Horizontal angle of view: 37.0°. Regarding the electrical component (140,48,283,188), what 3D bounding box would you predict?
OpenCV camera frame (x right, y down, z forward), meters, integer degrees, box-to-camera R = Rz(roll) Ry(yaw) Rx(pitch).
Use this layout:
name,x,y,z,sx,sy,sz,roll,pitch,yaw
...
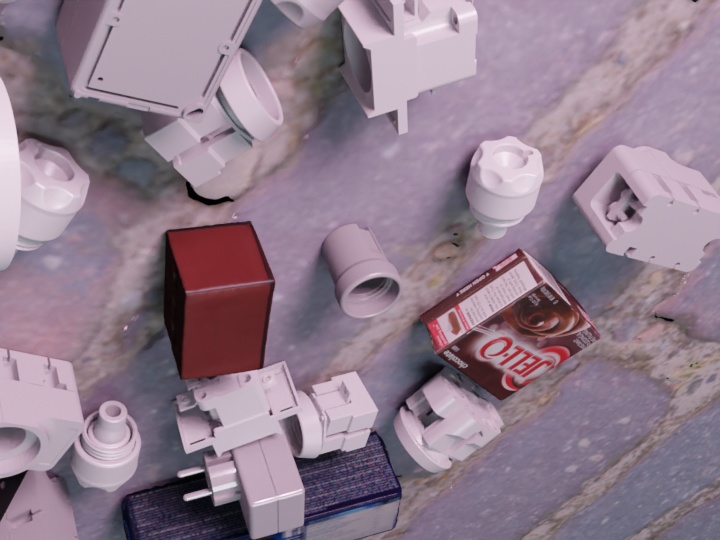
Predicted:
name,x,y,z,sx,sy,sz,roll,pitch,yaw
electrical component,-0.072,-0.077,0.527,0.055,0.048,0.066,-26,142,14

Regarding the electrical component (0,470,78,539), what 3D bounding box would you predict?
name,x,y,z,sx,sy,sz,roll,pitch,yaw
electrical component,-0.222,0.178,0.704,0.056,0.089,0.050,-26,142,1

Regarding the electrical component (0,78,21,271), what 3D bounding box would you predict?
name,x,y,z,sx,sy,sz,roll,pitch,yaw
electrical component,-0.185,-0.043,0.466,0.064,0.099,0.099,-5,138,-31

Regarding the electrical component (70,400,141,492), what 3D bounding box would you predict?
name,x,y,z,sx,sy,sz,roll,pitch,yaw
electrical component,-0.163,0.110,0.694,0.043,0.043,0.062,-3,135,-25

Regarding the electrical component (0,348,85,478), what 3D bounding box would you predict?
name,x,y,z,sx,sy,sz,roll,pitch,yaw
electrical component,-0.213,0.083,0.626,0.089,0.055,0.050,18,125,-40

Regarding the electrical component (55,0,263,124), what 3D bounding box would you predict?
name,x,y,z,sx,sy,sz,roll,pitch,yaw
electrical component,-0.083,-0.121,0.456,0.062,0.061,0.096,8,131,-34

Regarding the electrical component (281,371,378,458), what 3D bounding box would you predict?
name,x,y,z,sx,sy,sz,roll,pitch,yaw
electrical component,-0.024,0.105,0.759,0.055,0.048,0.066,-12,140,-27

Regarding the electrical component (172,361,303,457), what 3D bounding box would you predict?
name,x,y,z,sx,sy,sz,roll,pitch,yaw
electrical component,-0.084,0.082,0.705,0.081,0.042,0.063,-20,140,-7

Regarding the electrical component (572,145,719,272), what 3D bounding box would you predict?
name,x,y,z,sx,sy,sz,roll,pitch,yaw
electrical component,0.188,-0.041,0.693,0.089,0.055,0.050,11,129,-36

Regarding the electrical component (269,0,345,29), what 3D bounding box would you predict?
name,x,y,z,sx,sy,sz,roll,pitch,yaw
electrical component,-0.016,-0.142,0.482,0.062,0.043,0.043,-40,139,16

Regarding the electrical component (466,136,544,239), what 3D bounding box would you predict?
name,x,y,z,sx,sy,sz,roll,pitch,yaw
electrical component,0.085,-0.045,0.645,0.043,0.043,0.062,-12,141,-16

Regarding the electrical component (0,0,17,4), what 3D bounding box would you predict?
name,x,y,z,sx,sy,sz,roll,pitch,yaw
electrical component,-0.140,-0.152,0.405,0.079,0.044,0.077,-35,140,13

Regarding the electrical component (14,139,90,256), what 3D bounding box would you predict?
name,x,y,z,sx,sy,sz,roll,pitch,yaw
electrical component,-0.166,-0.030,0.532,0.043,0.043,0.062,17,127,-40

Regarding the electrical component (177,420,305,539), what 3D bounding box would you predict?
name,x,y,z,sx,sy,sz,roll,pitch,yaw
electrical component,-0.086,0.138,0.734,0.076,0.083,0.047,-12,140,-15

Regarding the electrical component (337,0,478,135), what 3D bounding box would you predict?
name,x,y,z,sx,sy,sz,roll,pitch,yaw
electrical component,0.024,-0.114,0.537,0.064,0.042,0.081,-20,142,-12

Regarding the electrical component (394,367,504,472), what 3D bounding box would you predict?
name,x,y,z,sx,sy,sz,roll,pitch,yaw
electrical component,0.063,0.114,0.806,0.057,0.058,0.078,-41,139,16

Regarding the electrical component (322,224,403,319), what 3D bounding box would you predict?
name,x,y,z,sx,sy,sz,roll,pitch,yaw
electrical component,0.000,0.000,0.650,0.040,0.046,0.040,-14,140,-12
